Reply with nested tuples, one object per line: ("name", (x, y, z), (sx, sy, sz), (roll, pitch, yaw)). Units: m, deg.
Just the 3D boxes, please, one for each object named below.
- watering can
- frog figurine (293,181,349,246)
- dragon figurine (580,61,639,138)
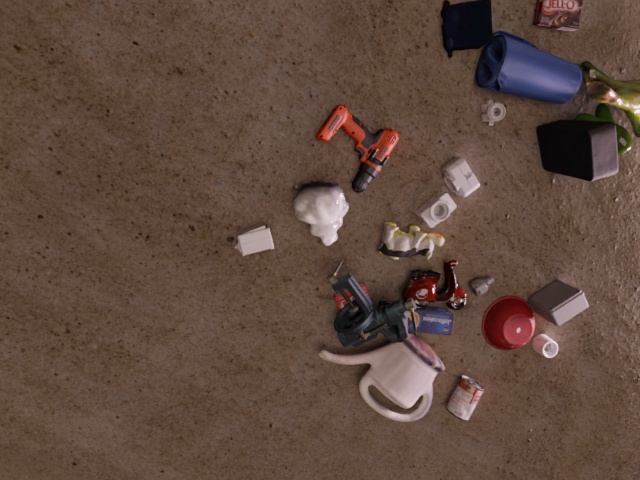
("watering can", (0.181, 0.336, 1.366), (0.345, 0.224, 0.104), (41, -1, -13))
("frog figurine", (0.004, -0.064, 1.276), (0.138, 0.160, 0.122), (-7, -2, -27))
("dragon figurine", (0.790, -0.400, 1.333), (0.244, 0.119, 0.417), (41, 42, 12))
